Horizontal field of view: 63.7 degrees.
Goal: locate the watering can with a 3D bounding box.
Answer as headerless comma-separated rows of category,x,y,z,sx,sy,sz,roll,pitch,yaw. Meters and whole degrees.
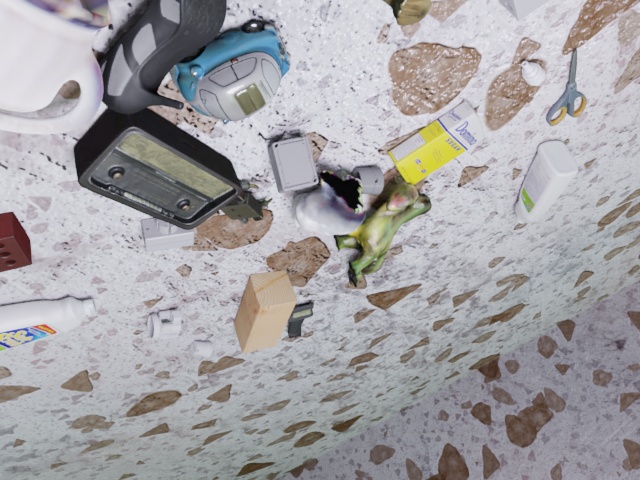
watering can,-0.366,-0.225,0.506,0.222,0.106,0.344,-41,-39,21

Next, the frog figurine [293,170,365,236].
frog figurine,0.003,-0.048,0.960,0.157,0.123,0.139,-39,-10,39

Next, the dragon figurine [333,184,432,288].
dragon figurine,0.153,-0.012,1.152,0.243,0.124,0.404,-30,-18,-4
